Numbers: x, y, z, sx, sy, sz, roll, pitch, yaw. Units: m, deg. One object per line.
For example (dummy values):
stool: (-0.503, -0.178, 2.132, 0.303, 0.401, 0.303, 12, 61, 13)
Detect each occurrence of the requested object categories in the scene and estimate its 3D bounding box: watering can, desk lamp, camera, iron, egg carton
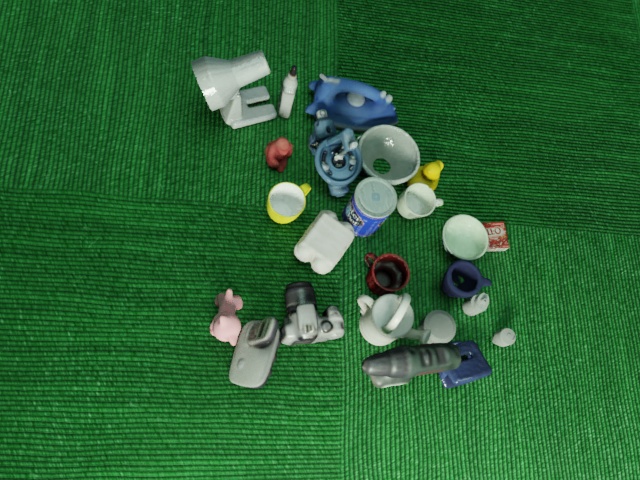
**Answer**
watering can: (0.166, 0.174, 1.280, 0.173, 0.194, 0.101, 13, 69, -7)
desk lamp: (-0.203, -0.367, 1.377, 0.203, 0.213, 0.118, -18, 76, -17)
camera: (-0.022, 0.162, 1.295, 0.143, 0.100, 0.137, -4, 72, -13)
iron: (0.099, -0.363, 1.478, 0.258, 0.141, 0.118, 9, 70, -9)
egg carton: (0.013, 0.005, 1.373, 0.107, 0.069, 0.150, 34, 68, 1)

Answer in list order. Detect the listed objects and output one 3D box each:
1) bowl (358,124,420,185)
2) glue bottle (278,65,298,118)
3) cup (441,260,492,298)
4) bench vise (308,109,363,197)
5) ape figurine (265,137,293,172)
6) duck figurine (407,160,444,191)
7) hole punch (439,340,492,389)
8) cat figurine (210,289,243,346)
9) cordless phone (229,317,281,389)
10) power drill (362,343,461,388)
bowl: (0.168, -0.208, 1.476, 0.167, 0.074, 0.167, 4, 71, -11)
glue bottle: (-0.077, -0.380, 1.430, 0.037, 0.173, 0.078, 7, 70, -9)
cup: (0.348, 0.105, 1.396, 0.118, 0.095, 0.092, 8, 70, -9)
bench vise: (0.028, -0.228, 1.375, 0.122, 0.219, 0.207, -32, 80, -20)
ape figurine: (-0.098, -0.222, 1.415, 0.078, 0.092, 0.076, -31, 80, -20)
duck figurine: (0.277, -0.167, 1.479, 0.105, 0.086, 0.077, -39, 83, -21)
hole punch: (0.327, 0.285, 1.332, 0.109, 0.091, 0.101, -13, 74, -16)
cat figurine: (-0.203, 0.168, 1.245, 0.067, 0.117, 0.128, 7, 70, -9)
cordless phone: (-0.130, 0.233, 1.202, 0.094, 0.185, 0.147, 15, 69, -6)
power drill: (0.178, 0.272, 1.242, 0.230, 0.208, 0.075, -6, 73, -14)
